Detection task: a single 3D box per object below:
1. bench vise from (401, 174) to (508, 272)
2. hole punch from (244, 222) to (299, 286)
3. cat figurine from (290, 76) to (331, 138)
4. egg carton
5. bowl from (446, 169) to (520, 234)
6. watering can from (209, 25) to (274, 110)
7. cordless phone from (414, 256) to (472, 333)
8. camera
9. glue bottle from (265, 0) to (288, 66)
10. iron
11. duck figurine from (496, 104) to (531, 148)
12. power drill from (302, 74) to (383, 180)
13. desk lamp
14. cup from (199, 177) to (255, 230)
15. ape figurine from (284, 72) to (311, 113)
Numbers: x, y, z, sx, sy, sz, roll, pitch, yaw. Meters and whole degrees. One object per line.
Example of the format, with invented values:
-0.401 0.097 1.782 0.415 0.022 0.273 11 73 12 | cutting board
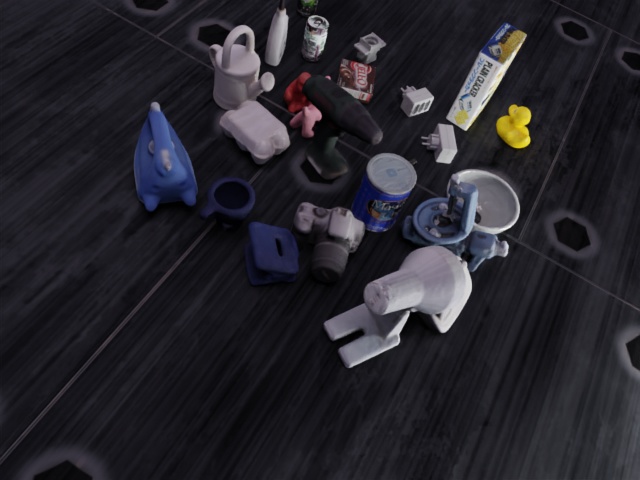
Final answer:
0.286 -0.043 1.145 0.207 0.219 0.121 10 56 -7 | bench vise
-0.090 0.021 1.094 0.101 0.091 0.108 -5 59 -16 | hole punch
-0.006 -0.316 1.315 0.067 0.118 0.128 36 57 11 | cat figurine
-0.142 -0.239 1.263 0.150 0.069 0.107 42 58 15 | egg carton
0.348 -0.071 1.266 0.167 0.075 0.167 6 57 -9 | bowl
-0.176 -0.386 1.274 0.173 0.194 0.101 20 56 0 | watering can
0.253 0.078 1.080 0.094 0.185 0.148 33 57 9 | cordless phone
0.010 0.004 1.123 0.143 0.101 0.137 15 56 -3 | camera
-0.100 -0.511 1.385 0.037 0.173 0.078 18 56 -1 | glue bottle
-0.319 -0.189 1.145 0.119 0.141 0.258 -9 60 -18 | iron
0.498 -0.291 1.436 0.078 0.086 0.104 -13 62 -20 | duck figurine
0.036 -0.229 1.214 0.076 0.208 0.229 -27 67 -26 | power drill
0.132 0.115 1.012 0.204 0.213 0.117 -22 65 -24 | desk lamp
-0.185 -0.055 1.119 0.118 0.095 0.091 -37 72 -30 | cup
-0.042 -0.354 1.346 0.078 0.092 0.076 14 56 -4 | ape figurine
